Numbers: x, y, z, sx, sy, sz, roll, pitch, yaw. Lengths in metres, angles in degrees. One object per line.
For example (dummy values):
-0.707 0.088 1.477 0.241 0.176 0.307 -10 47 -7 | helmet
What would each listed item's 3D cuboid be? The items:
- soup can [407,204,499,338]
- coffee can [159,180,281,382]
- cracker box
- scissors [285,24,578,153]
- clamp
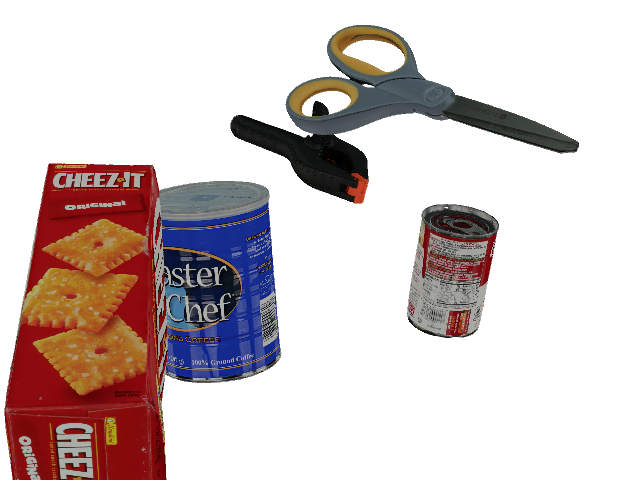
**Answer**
0.116 0.027 0.947 0.068 0.102 0.068 5 24 -3 | soup can
-0.087 0.031 0.867 0.103 0.140 0.103 -4 16 1 | coffee can
-0.119 0.079 0.585 0.072 0.164 0.214 0 34 -7 | cracker box
0.050 -0.072 0.622 0.096 0.016 0.202 -37 44 -6 | scissors
-0.015 -0.094 1.112 0.120 0.039 0.172 -14 39 -22 | clamp
